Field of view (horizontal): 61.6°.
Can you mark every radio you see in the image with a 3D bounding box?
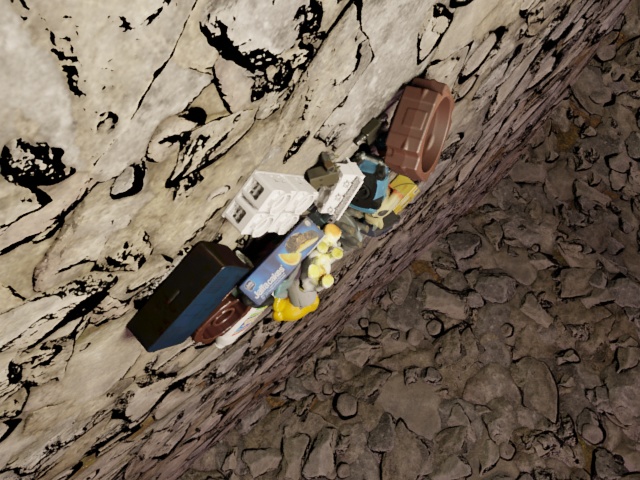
[{"bbox_3d":[-0.249,0.108,1.036,0.229,0.073,0.131,-46,166,10],"label":"radio"}]

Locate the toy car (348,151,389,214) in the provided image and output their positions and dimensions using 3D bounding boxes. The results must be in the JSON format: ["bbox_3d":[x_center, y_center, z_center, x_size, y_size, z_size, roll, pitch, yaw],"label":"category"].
[{"bbox_3d":[0.114,-0.150,1.275,0.103,0.109,0.161,-61,165,-44],"label":"toy car"}]

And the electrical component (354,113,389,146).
[{"bbox_3d":[0.112,-0.234,1.170,0.094,0.021,0.063,-44,165,-3],"label":"electrical component"}]

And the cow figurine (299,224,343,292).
[{"bbox_3d":[0.001,0.044,1.269,0.098,0.068,0.167,-38,-154,52],"label":"cow figurine"}]

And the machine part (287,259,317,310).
[{"bbox_3d":[-0.056,0.091,1.361,0.079,0.079,0.242,-38,138,-25],"label":"machine part"}]

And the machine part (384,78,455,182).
[{"bbox_3d":[0.220,-0.241,1.193,0.201,0.087,0.201,15,95,-66],"label":"machine part"}]

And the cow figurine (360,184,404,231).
[{"bbox_3d":[0.157,-0.090,1.420,0.127,0.085,0.195,-48,173,7],"label":"cow figurine"}]

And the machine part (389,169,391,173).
[{"bbox_3d":[0.137,-0.155,1.413,0.084,0.039,0.139,-46,169,37],"label":"machine part"}]

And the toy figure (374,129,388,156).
[{"bbox_3d":[0.161,-0.221,1.255,0.058,0.064,0.154,-25,170,20],"label":"toy figure"}]

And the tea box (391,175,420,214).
[{"bbox_3d":[0.225,-0.120,1.668,0.169,0.068,0.098,-46,164,7],"label":"tea box"}]

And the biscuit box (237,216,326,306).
[{"bbox_3d":[-0.080,0.042,1.095,0.202,0.059,0.063,-47,-171,-10],"label":"biscuit box"}]

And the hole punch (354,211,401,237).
[{"bbox_3d":[0.154,-0.060,1.569,0.142,0.116,0.092,-25,163,-50],"label":"hole punch"}]

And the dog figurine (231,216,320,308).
[{"bbox_3d":[-0.092,0.032,1.189,0.191,0.109,0.219,-16,143,-56],"label":"dog figurine"}]

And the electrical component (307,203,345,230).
[{"bbox_3d":[0.010,-0.065,1.301,0.075,0.048,0.119,-47,166,4],"label":"electrical component"}]

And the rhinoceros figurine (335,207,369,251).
[{"bbox_3d":[0.069,-0.023,1.451,0.190,0.112,0.073,63,44,-61],"label":"rhinoceros figurine"}]

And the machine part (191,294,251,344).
[{"bbox_3d":[-0.235,0.169,1.256,0.179,0.056,0.179,-40,163,-15],"label":"machine part"}]

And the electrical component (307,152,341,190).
[{"bbox_3d":[0.009,-0.140,1.117,0.078,0.045,0.102,-16,161,3],"label":"electrical component"}]

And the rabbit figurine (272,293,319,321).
[{"bbox_3d":[-0.089,0.136,1.496,0.162,0.122,0.173,-21,139,-36],"label":"rabbit figurine"}]
